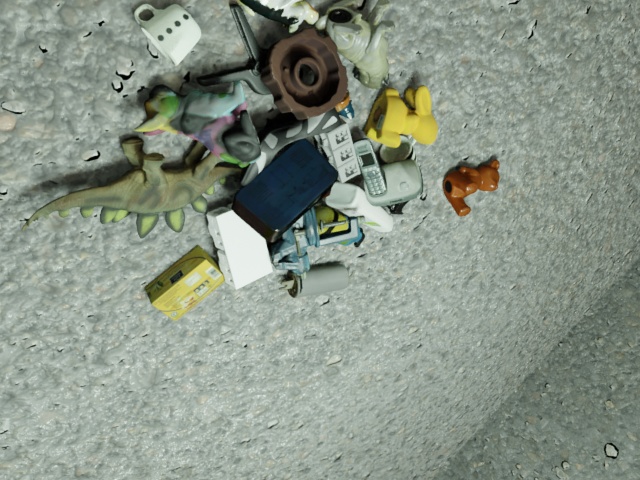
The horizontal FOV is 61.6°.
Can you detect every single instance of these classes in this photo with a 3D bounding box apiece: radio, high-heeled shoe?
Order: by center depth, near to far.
[{"bbox_3d":[-0.062,-0.201,1.159,0.145,0.086,0.248,29,92,-22],"label":"high-heeled shoe"},{"bbox_3d":[-0.074,-0.111,1.202,0.229,0.131,0.073,-45,175,-24],"label":"radio"}]

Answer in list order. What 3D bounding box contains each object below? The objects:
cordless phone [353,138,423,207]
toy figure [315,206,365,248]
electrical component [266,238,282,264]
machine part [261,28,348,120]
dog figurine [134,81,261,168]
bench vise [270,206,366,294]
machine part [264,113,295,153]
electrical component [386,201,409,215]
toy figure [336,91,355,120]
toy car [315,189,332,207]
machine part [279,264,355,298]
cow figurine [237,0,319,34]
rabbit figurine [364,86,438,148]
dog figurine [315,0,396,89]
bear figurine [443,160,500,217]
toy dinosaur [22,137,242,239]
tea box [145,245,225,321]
[{"bbox_3d":[0.166,-0.179,1.316,0.147,0.089,0.184,-11,124,23],"label":"cordless phone"},{"bbox_3d":[0.045,-0.036,1.437,0.180,0.082,0.089,15,103,-36],"label":"toy figure"},{"bbox_3d":[-0.099,0.008,1.391,0.134,0.058,0.114,-3,127,-32],"label":"electrical component"},{"bbox_3d":[-0.030,-0.331,1.083,0.179,0.056,0.179,-3,95,-28],"label":"machine part"},{"bbox_3d":[-0.238,-0.216,1.040,0.219,0.108,0.191,-16,97,-2],"label":"dog figurine"},{"bbox_3d":[-0.005,-0.007,1.305,0.241,0.129,0.223,-11,106,-7],"label":"bench vise"},{"bbox_3d":[-0.070,-0.263,1.206,0.139,0.039,0.084,-45,128,8],"label":"machine part"},{"bbox_3d":[0.219,-0.135,1.476,0.048,0.075,0.119,1,127,-36],"label":"electrical component"},{"bbox_3d":[0.038,-0.334,1.204,0.064,0.058,0.154,-57,142,-28],"label":"toy figure"},{"bbox_3d":[-0.066,-0.122,1.310,0.202,0.053,0.089,-8,133,-24],"label":"toy car"},{"bbox_3d":[-0.006,0.115,1.524,0.243,0.079,0.079,-7,127,-31],"label":"machine part"},{"bbox_3d":[-0.081,-0.449,1.026,0.167,0.068,0.098,29,111,-41],"label":"cow figurine"},{"bbox_3d":[0.214,-0.295,1.315,0.173,0.122,0.162,15,93,-19],"label":"rabbit figurine"},{"bbox_3d":[0.074,-0.404,1.158,0.172,0.121,0.190,7,146,1],"label":"dog figurine"},{"bbox_3d":[0.468,-0.159,1.589,0.196,0.132,0.120,-9,131,-21],"label":"bear figurine"},{"bbox_3d":[-0.349,-0.102,1.098,0.471,0.105,0.198,-7,128,-31],"label":"toy dinosaur"},{"bbox_3d":[-0.325,0.106,1.308,0.169,0.068,0.098,-37,136,-1],"label":"tea box"}]
